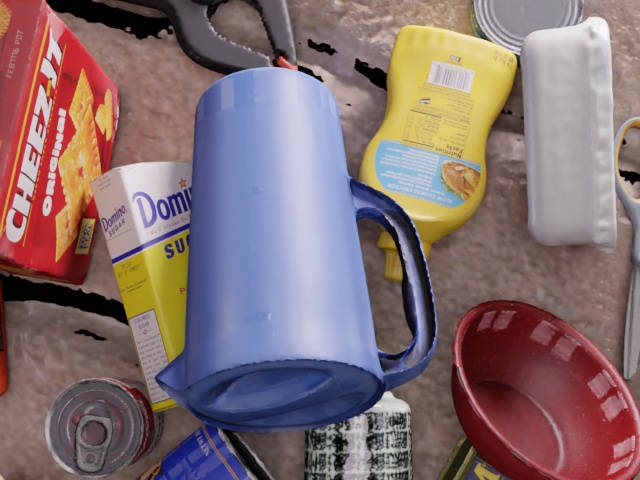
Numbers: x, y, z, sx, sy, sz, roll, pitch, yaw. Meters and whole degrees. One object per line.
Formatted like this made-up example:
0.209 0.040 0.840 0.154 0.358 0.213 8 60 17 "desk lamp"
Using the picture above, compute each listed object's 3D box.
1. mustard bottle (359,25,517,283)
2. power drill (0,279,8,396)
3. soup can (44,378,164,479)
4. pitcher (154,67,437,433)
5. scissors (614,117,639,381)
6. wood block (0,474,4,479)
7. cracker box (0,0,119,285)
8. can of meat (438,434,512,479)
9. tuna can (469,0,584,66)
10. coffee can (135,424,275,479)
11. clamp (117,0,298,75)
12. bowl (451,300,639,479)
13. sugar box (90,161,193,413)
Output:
0.082 -0.061 0.815 0.096 0.058 0.191 15 83 0 "mustard bottle"
-0.334 0.090 0.801 0.187 0.057 0.184 -6 83 0 "power drill"
-0.153 0.134 0.771 0.068 0.102 0.068 0 83 0 "soup can"
-0.021 0.003 0.747 0.149 0.145 0.243 21 53 -38 "pitcher"
0.268 0.004 0.822 0.096 0.016 0.202 -4 83 -6 "scissors"
-0.205 0.275 0.741 0.090 0.090 0.206 -33 90 -20 "wood block"
-0.204 -0.061 0.740 0.072 0.213 0.164 9 83 3 "cracker box"
0.122 0.206 0.784 0.084 0.057 0.102 31 84 2 "can of meat"
0.162 -0.182 0.842 0.086 0.034 0.086 0 83 0 "tuna can"
-0.098 0.208 0.762 0.140 0.103 0.103 -39 84 -4 "coffee can"
-0.101 -0.195 0.845 0.164 0.036 0.210 -37 84 -3 "clamp"
0.152 0.122 0.769 0.162 0.161 0.055 38 128 5 "bowl"
-0.101 0.030 0.789 0.048 0.093 0.176 -20 84 40 "sugar box"
